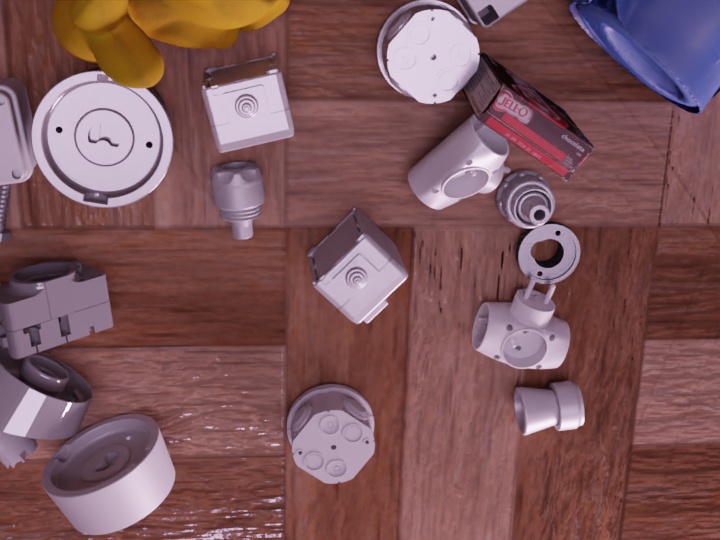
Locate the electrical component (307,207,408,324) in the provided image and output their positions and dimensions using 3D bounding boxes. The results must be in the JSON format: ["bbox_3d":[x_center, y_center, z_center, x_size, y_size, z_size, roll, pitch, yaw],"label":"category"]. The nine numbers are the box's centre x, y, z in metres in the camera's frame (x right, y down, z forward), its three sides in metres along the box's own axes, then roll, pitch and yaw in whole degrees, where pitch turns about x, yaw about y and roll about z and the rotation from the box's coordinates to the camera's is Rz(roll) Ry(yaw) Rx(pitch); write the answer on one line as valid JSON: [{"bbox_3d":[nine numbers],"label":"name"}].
[{"bbox_3d":[0.000,0.000,0.897,0.062,0.096,0.061,-44,108,9],"label":"electrical component"}]

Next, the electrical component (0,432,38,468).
[{"bbox_3d":[-0.313,0.147,0.950,0.040,0.040,0.046,-29,116,5],"label":"electrical component"}]

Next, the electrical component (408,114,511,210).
[{"bbox_3d":[0.094,-0.086,0.899,0.079,0.044,0.077,12,139,-42],"label":"electrical component"}]

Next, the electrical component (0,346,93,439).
[{"bbox_3d":[-0.280,0.108,0.910,0.099,0.099,0.064,29,98,-15],"label":"electrical component"}]

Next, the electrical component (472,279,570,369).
[{"bbox_3d":[0.149,0.043,0.952,0.077,0.044,0.079,13,118,-10],"label":"electrical component"}]

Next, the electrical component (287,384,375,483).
[{"bbox_3d":[-0.026,0.148,0.972,0.080,0.051,0.080,-2,110,-5],"label":"electrical component"}]

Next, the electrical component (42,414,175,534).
[{"bbox_3d":[-0.214,0.183,0.939,0.108,0.108,0.060,-20,116,2],"label":"electrical component"}]

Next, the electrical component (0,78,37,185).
[{"bbox_3d":[-0.319,-0.105,0.849,0.113,0.057,0.078,-7,110,-3],"label":"electrical component"}]

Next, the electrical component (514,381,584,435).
[{"bbox_3d":[0.173,0.126,0.988,0.055,0.045,0.045,-7,110,-4],"label":"electrical component"}]

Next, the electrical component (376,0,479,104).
[{"bbox_3d":[0.055,-0.175,0.864,0.080,0.051,0.080,-2,110,-5],"label":"electrical component"}]

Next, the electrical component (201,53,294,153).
[{"bbox_3d":[-0.087,-0.127,0.843,0.062,0.096,0.061,-13,111,-1],"label":"electrical component"}]

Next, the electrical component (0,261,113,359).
[{"bbox_3d":[-0.257,0.028,0.886,0.089,0.050,0.055,-20,115,-37],"label":"electrical component"}]

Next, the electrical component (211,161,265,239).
[{"bbox_3d":[-0.101,-0.057,0.895,0.043,0.043,0.062,-5,111,-4],"label":"electrical component"}]

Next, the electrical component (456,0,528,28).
[{"bbox_3d":[0.108,-0.263,0.835,0.109,0.056,0.108,-34,109,7],"label":"electrical component"}]

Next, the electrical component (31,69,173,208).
[{"bbox_3d":[-0.201,-0.110,0.857,0.108,0.060,0.108,-2,110,-5],"label":"electrical component"}]

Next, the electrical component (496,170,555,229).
[{"bbox_3d":[0.144,-0.055,0.910,0.048,0.062,0.048,-2,110,-5],"label":"electrical component"}]
